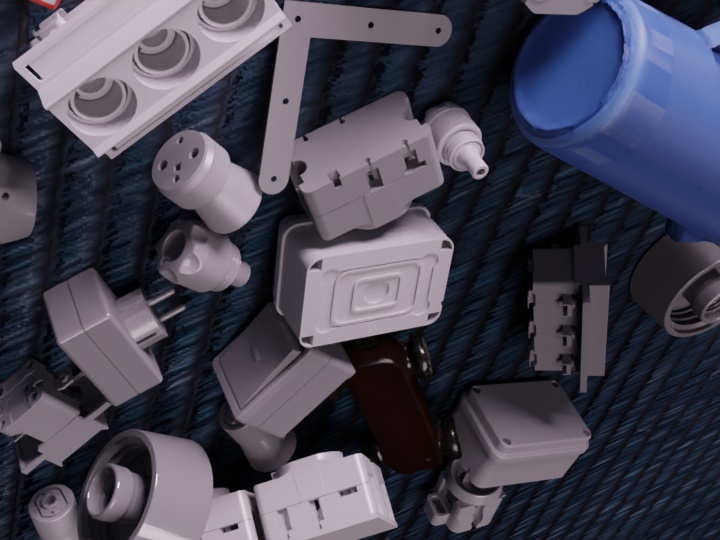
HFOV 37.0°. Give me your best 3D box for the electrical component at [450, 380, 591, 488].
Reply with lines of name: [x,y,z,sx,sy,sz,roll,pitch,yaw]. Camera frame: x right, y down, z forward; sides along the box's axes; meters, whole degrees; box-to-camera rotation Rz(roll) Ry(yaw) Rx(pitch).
electrical component: [0.144,0.147,0.984,0.113,0.078,0.057,0,134,-32]

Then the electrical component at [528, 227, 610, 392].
electrical component: [0.171,0.034,0.889,0.063,0.078,0.121,-1,140,10]

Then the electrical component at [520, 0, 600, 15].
electrical component: [0.115,-0.193,0.634,0.080,0.051,0.080,-17,138,-16]

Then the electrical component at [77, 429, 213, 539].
electrical component: [-0.166,0.170,0.796,0.060,0.108,0.108,27,114,-39]

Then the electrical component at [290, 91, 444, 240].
electrical component: [0.003,-0.065,0.698,0.089,0.050,0.055,-26,140,-5]

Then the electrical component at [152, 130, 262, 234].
electrical component: [-0.093,-0.054,0.654,0.045,0.045,0.055,-39,139,10]

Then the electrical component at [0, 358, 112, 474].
electrical component: [-0.215,0.096,0.737,0.081,0.042,0.064,-40,136,9]

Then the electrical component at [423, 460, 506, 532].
electrical component: [0.106,0.214,1.046,0.078,0.058,0.057,-9,138,-24]

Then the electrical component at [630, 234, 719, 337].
electrical component: [0.303,0.013,0.955,0.108,0.060,0.108,-17,139,-16]

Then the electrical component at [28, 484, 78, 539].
electrical component: [-0.232,0.197,0.832,0.044,0.044,0.065,-18,134,-15]

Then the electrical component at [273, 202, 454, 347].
electrical component: [0.000,0.000,0.751,0.113,0.057,0.078,-9,128,-24]

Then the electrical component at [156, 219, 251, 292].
electrical component: [-0.099,-0.006,0.702,0.043,0.043,0.062,-46,139,17]

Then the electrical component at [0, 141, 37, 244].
electrical component: [-0.215,-0.053,0.580,0.077,0.043,0.079,-1,132,-31]

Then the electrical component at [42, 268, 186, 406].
electrical component: [-0.152,0.036,0.709,0.076,0.047,0.083,-28,140,-3]

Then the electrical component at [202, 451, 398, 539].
electrical component: [-0.073,0.203,0.877,0.186,0.060,0.105,-18,161,4]

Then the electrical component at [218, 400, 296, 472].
electrical component: [-0.083,0.125,0.850,0.044,0.044,0.065,-32,136,1]

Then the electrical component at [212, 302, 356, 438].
electrical component: [-0.064,0.074,0.791,0.096,0.061,0.061,-43,138,14]

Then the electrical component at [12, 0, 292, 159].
electrical component: [-0.108,-0.124,0.557,0.121,0.063,0.078,-35,140,5]

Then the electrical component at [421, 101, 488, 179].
electrical component: [0.065,-0.082,0.709,0.035,0.061,0.035,-17,138,-16]
